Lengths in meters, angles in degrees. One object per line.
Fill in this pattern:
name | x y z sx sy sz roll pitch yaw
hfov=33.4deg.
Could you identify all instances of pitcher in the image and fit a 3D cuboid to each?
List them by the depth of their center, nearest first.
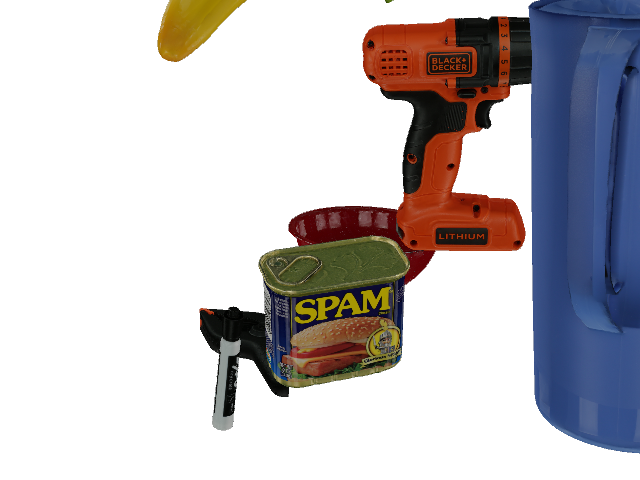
pitcher | 0.171 -0.010 0.574 0.149 0.243 0.145 -5 18 -14

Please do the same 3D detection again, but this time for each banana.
banana | -0.031 -0.172 0.694 0.197 0.069 0.037 -24 -10 -33

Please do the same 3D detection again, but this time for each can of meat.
can of meat | 0.010 0.051 0.754 0.102 0.084 0.057 -8 31 -13

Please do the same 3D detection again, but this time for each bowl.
bowl | 0.047 0.012 1.091 0.162 0.055 0.162 2 17 -1

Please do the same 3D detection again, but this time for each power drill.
power drill | 0.128 -0.085 0.843 0.184 0.188 0.057 1 27 8

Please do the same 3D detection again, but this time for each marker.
marker | -0.081 0.112 0.929 0.020 0.121 0.020 6 27 -3

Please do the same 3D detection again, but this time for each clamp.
clamp | -0.068 0.122 1.246 0.210 0.036 0.164 13 22 29
